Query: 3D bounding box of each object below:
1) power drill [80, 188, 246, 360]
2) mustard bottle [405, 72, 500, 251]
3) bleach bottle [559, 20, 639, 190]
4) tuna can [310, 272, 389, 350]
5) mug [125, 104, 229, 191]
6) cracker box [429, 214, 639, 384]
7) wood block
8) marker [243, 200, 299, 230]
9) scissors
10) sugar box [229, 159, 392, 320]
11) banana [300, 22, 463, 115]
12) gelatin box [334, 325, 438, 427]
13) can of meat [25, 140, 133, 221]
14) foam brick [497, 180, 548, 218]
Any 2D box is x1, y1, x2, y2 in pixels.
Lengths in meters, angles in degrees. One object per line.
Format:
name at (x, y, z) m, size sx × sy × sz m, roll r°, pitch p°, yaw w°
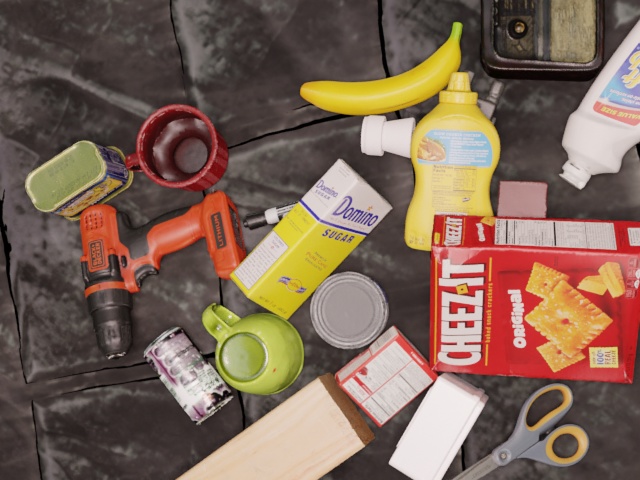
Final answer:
power drill at (-0.178, 0.030, 1.205) m, size 0.188 × 0.057 × 0.184 m, roll -14°, pitch 71°, yaw 7°
mustard bottle at (0.145, -0.084, 1.152) m, size 0.096 × 0.058 × 0.192 m, roll 4°, pitch 99°, yaw 5°
bleach bottle at (0.348, -0.159, 1.136) m, size 0.102 × 0.068 × 0.251 m, roll 36°, pitch 96°, yaw 10°
tuna can at (0.034, 0.079, 1.193) m, size 0.086 × 0.033 × 0.086 m, roll 0°, pitch 87°, yaw 10°
mug at (-0.163, -0.097, 1.209) m, size 0.117 × 0.081 × 0.093 m, roll -15°, pitch 82°, yaw 8°
cracker box at (0.221, 0.062, 1.106) m, size 0.214 × 0.072 × 0.164 m, roll 2°, pitch 122°, yaw 9°
wood block at (-0.052, 0.243, 1.172) m, size 0.206 × 0.090 × 0.090 m, roll -36°, pitch 81°, yaw 7°
marker at (-0.030, -0.034, 1.217) m, size 0.121 × 0.020 × 0.020 m, roll -16°, pitch 85°, yaw 9°
scissors at (0.209, 0.237, 1.127) m, size 0.201 × 0.016 × 0.096 m, roll -44°, pitch 94°, yaw -19°
sugar box at (-0.008, 0.002, 1.171) m, size 0.176 × 0.093 × 0.048 m, roll -45°, pitch 57°, yaw 7°
banana at (0.078, -0.176, 1.198) m, size 0.198 × 0.037 × 0.069 m, roll -20°, pitch 67°, yaw 7°
gelatin box at (0.073, 0.150, 1.172) m, size 0.089 × 0.030 × 0.073 m, roll -41°, pitch 109°, yaw 6°
can of meat at (-0.277, -0.069, 1.229) m, size 0.102 × 0.084 × 0.057 m, roll -32°, pitch 83°, yaw 7°
foam brick at (0.217, -0.034, 1.144) m, size 0.051 × 0.078 × 0.053 m, roll 4°, pitch 88°, yaw 11°
